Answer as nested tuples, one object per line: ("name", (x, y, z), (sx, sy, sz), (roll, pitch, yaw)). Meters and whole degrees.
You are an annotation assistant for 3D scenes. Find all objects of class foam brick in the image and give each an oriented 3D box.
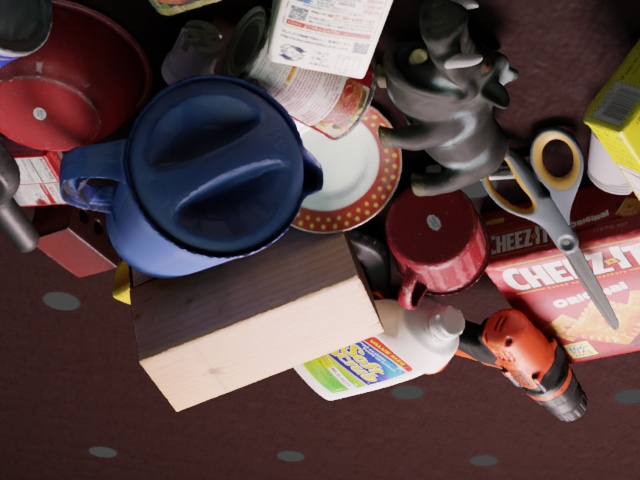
("foam brick", (-0.234, -0.007, 1.032), (0.051, 0.053, 0.078), (-15, 143, 25))

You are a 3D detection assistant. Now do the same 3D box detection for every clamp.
("clamp", (-0.290, -0.045, 0.926), (0.120, 0.039, 0.172), (24, 153, -14))
("clamp", (-0.007, 0.001, 1.039), (0.165, 0.036, 0.209), (-16, 138, 30))

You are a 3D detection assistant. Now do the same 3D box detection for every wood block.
("wood block", (-0.058, 0.065, 0.975), (0.206, 0.090, 0.090), (-21, 135, 4))

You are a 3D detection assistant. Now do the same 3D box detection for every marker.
("marker", (0.127, -0.060, 0.948), (0.121, 0.020, 0.020), (-4, 146, 10))

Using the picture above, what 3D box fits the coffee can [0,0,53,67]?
("coffee can", (-0.277, -0.156, 0.763), (0.141, 0.103, 0.102), (-18, 141, 30))

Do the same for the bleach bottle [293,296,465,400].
("bleach bottle", (0.057, 0.100, 1.083), (0.102, 0.068, 0.251), (50, 148, -7))

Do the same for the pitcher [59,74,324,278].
("pitcher", (-0.116, -0.036, 0.855), (0.149, 0.145, 0.243), (46, 161, -6))

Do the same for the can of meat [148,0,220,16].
("can of meat", (-0.090, -0.205, 0.716), (0.102, 0.057, 0.084), (-11, 147, 21))

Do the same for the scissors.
("scissors", (0.224, -0.017, 0.925), (0.201, 0.016, 0.096), (44, 115, -6))

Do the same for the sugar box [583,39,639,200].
("sugar box", (0.280, -0.078, 0.842), (0.176, 0.093, 0.048), (40, 177, -41))

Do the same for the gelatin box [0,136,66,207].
("gelatin box", (-0.273, -0.063, 0.971), (0.089, 0.030, 0.073), (-3, 145, 11))

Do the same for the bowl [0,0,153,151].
("bowl", (-0.218, -0.120, 0.856), (0.162, 0.055, 0.162), (2, 146, 1))

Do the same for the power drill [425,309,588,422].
("power drill", (0.174, 0.122, 1.119), (0.188, 0.057, 0.184), (7, 149, 44))

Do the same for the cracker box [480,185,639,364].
("cracker box", (0.271, 0.037, 1.037), (0.164, 0.072, 0.213), (-15, 142, 26))

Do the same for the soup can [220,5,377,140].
("soup can", (-0.017, -0.127, 0.816), (0.102, 0.068, 0.069), (24, 142, -28))

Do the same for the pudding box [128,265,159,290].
("pudding box", (-0.113, 0.038, 1.027), (0.113, 0.039, 0.090), (-25, 133, 11))

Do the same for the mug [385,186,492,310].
("mug", (0.098, 0.007, 0.951), (0.093, 0.117, 0.081), (26, 172, 19))

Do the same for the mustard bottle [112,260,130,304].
("mustard bottle", (-0.112, 0.059, 1.116), (0.191, 0.058, 0.096), (24, 137, -28))
